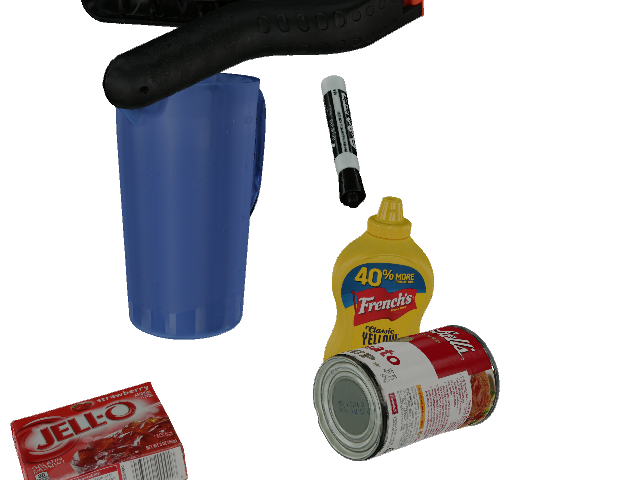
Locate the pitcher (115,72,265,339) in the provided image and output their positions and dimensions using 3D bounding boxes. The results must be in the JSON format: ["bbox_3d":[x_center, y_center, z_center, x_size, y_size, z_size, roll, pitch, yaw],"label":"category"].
[{"bbox_3d":[-0.118,-0.039,1.000,0.149,0.243,0.145,-1,14,-11],"label":"pitcher"}]

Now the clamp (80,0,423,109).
[{"bbox_3d":[-0.030,-0.103,0.503,0.171,0.039,0.120,-8,42,-3],"label":"clamp"}]

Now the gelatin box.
[{"bbox_3d":[-0.131,0.123,0.628,0.089,0.030,0.073,-14,27,-19],"label":"gelatin box"}]

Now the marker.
[{"bbox_3d":[0.017,-0.073,0.789,0.020,0.121,0.020,-5,-37,-4],"label":"marker"}]

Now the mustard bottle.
[{"bbox_3d":[0.058,0.053,1.010,0.096,0.192,0.058,5,16,-3],"label":"mustard bottle"}]

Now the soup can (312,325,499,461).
[{"bbox_3d":[0.054,0.096,0.676,0.102,0.068,0.069,-9,6,-39],"label":"soup can"}]
